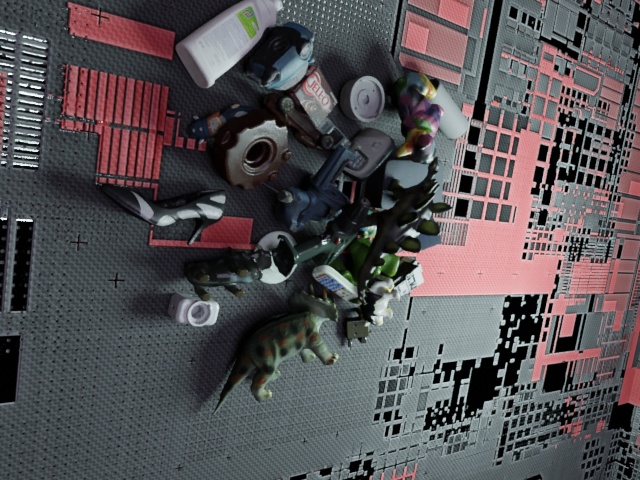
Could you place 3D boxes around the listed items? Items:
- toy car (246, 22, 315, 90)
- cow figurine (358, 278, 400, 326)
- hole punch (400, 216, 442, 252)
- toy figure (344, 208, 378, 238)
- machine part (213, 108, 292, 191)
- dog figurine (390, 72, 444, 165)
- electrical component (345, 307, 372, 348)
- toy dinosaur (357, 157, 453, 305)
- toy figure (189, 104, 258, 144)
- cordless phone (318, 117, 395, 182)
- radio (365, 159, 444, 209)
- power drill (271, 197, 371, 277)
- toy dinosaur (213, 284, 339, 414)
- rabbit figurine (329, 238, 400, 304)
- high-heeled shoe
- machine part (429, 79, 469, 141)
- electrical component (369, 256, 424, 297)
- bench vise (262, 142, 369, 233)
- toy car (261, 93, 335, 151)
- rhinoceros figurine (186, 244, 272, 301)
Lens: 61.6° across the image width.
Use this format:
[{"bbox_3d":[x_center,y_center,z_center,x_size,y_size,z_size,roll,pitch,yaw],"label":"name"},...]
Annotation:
[{"bbox_3d":[-0.077,-0.380,1.161,0.161,0.109,0.102,-51,149,-6],"label":"toy car"},{"bbox_3d":[0.136,0.171,1.376,0.098,0.068,0.167,-8,140,-18],"label":"cow figurine"},{"bbox_3d":[0.269,-0.026,1.496,0.142,0.092,0.115,-18,107,-28],"label":"hole punch"},{"bbox_3d":[0.134,-0.040,1.392,0.180,0.089,0.082,14,99,-39],"label":"toy figure"},{"bbox_3d":[-0.142,-0.189,1.141,0.179,0.056,0.179,-28,141,-25],"label":"machine part"},{"bbox_3d":[0.235,-0.294,1.336,0.191,0.109,0.219,56,35,-28],"label":"dog figurine"},{"bbox_3d":[0.106,0.237,1.466,0.078,0.045,0.102,-11,106,-4],"label":"electrical component"},{"bbox_3d":[0.183,-0.033,1.253,0.105,0.199,0.471,45,64,-22],"label":"toy dinosaur"},{"bbox_3d":[-0.199,-0.246,1.129,0.154,0.058,0.064,-21,80,-29],"label":"toy figure"},{"bbox_3d":[0.080,-0.246,1.321,0.184,0.089,0.146,46,73,-17],"label":"cordless phone"},{"bbox_3d":[0.231,-0.153,1.448,0.229,0.073,0.131,-6,103,-36],"label":"radio"},{"bbox_3d":[-0.003,-0.004,1.237,0.207,0.232,0.086,-27,71,-34],"label":"power drill"},{"bbox_3d":[-0.098,0.245,1.281,0.405,0.131,0.192,-26,102,-24],"label":"toy dinosaur"},{"bbox_3d":[0.104,0.090,1.388,0.159,0.121,0.170,13,108,-33],"label":"rabbit figurine"},{"bbox_3d":[-0.300,-0.090,1.079,0.248,0.086,0.145,36,76,-40],"label":"high-heeled shoe"},{"bbox_3d":[0.336,-0.355,1.474,0.243,0.079,0.079,40,77,-36],"label":"machine part"},{"bbox_3d":[0.213,0.099,1.464,0.134,0.115,0.058,-32,119,-24],"label":"electrical component"},{"bbox_3d":[0.004,-0.129,1.242,0.223,0.129,0.240,20,112,-45],"label":"bench vise"},{"bbox_3d":[-0.050,-0.257,1.213,0.202,0.089,0.053,38,76,-36],"label":"toy car"},{"bbox_3d":[-0.195,0.066,1.175,0.190,0.112,0.073,-12,125,-21],"label":"rhinoceros figurine"}]
